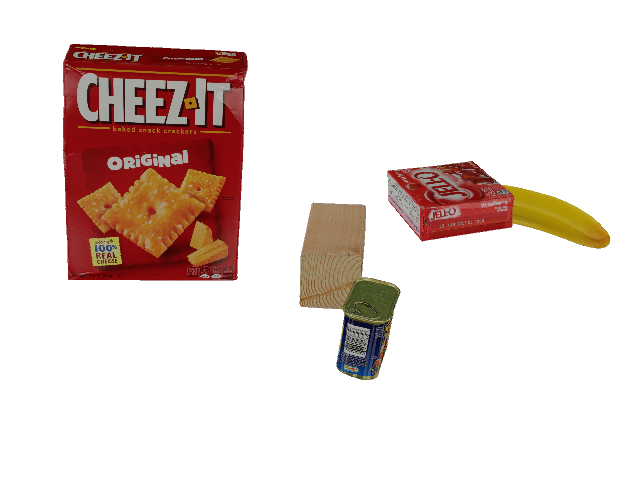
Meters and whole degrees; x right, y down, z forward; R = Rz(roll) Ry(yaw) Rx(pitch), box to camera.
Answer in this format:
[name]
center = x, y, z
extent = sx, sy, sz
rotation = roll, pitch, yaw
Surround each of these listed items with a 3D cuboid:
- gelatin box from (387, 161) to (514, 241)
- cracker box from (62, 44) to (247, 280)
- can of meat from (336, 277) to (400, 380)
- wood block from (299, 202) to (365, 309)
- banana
[gelatin box]
center = 0.098, -0.033, 0.821
extent = 0.073, 0.030, 0.089
rotation = -7, 23, -11
[cracker box]
center = -0.154, -0.068, 0.999
extent = 0.164, 0.214, 0.072
rotation = 1, 24, -7
[can of meat]
center = 0.056, 0.105, 1.272
extent = 0.057, 0.084, 0.102
rotation = 13, 26, 8
[wood block]
center = 0.022, 0.021, 1.652
extent = 0.091, 0.090, 0.206
rotation = 3, 24, 3
[banana]
center = 0.204, -0.027, 1.102
extent = 0.198, 0.037, 0.069
rotation = 11, 38, 22
